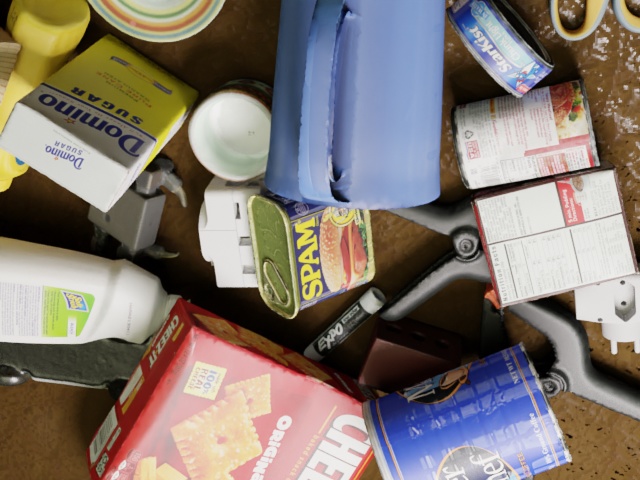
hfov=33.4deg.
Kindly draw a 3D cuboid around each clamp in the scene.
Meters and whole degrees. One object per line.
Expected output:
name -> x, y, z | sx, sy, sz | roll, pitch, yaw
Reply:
clamp -> 0.116, 0.010, 0.884 | 0.171, 0.039, 0.120 | 1, 113, 11
clamp -> 0.193, 0.127, 0.926 | 0.165, 0.036, 0.210 | -36, 102, 23

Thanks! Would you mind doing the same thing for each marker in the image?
marker -> 0.012, 0.086, 0.951 | 0.020, 0.020, 0.121 | 41, 115, -10

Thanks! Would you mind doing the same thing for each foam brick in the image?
foam brick -> 0.078, 0.104, 0.928 | 0.078, 0.053, 0.051 | 17, 117, 1

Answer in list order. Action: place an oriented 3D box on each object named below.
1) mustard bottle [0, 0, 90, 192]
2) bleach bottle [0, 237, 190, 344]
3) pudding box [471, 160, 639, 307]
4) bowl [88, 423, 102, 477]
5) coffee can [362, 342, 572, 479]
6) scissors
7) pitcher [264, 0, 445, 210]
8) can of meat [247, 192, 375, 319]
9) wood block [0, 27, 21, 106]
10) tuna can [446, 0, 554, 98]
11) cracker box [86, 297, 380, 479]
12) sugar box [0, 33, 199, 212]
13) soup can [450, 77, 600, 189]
mustard bottle -> -0.247, -0.110, 0.864 | 0.058, 0.096, 0.192 | 24, 118, -14
bleach bottle -> -0.238, 0.051, 0.914 | 0.250, 0.068, 0.103 | 9, 129, -4
pudding box -> 0.183, -0.005, 0.833 | 0.113, 0.039, 0.090 | -13, 99, 9
bowl -> -0.136, 0.209, 1.016 | 0.162, 0.055, 0.162 | 4, 115, 8
coffee can -> 0.117, 0.155, 0.860 | 0.140, 0.103, 0.103 | -22, 109, 6
scissors -> 0.226, -0.234, 0.762 | 0.096, 0.016, 0.202 | 17, 117, 1
pitcher -> 0.027, -0.146, 0.761 | 0.144, 0.149, 0.243 | -6, 109, -25
can of meat -> -0.006, 0.001, 0.867 | 0.058, 0.083, 0.102 | 26, 129, 50
wood block -> -0.332, -0.164, 0.808 | 0.206, 0.090, 0.091 | 42, 119, 26
tuna can -> 0.132, -0.148, 0.781 | 0.034, 0.086, 0.086 | -40, 102, 22
cracker box -> -0.066, 0.169, 0.916 | 0.213, 0.072, 0.164 | 28, 99, -24
sugar box -> -0.162, -0.095, 0.811 | 0.093, 0.176, 0.048 | 32, 116, -6
soup can -> 0.157, -0.080, 0.818 | 0.102, 0.068, 0.068 | -11, 112, 16
